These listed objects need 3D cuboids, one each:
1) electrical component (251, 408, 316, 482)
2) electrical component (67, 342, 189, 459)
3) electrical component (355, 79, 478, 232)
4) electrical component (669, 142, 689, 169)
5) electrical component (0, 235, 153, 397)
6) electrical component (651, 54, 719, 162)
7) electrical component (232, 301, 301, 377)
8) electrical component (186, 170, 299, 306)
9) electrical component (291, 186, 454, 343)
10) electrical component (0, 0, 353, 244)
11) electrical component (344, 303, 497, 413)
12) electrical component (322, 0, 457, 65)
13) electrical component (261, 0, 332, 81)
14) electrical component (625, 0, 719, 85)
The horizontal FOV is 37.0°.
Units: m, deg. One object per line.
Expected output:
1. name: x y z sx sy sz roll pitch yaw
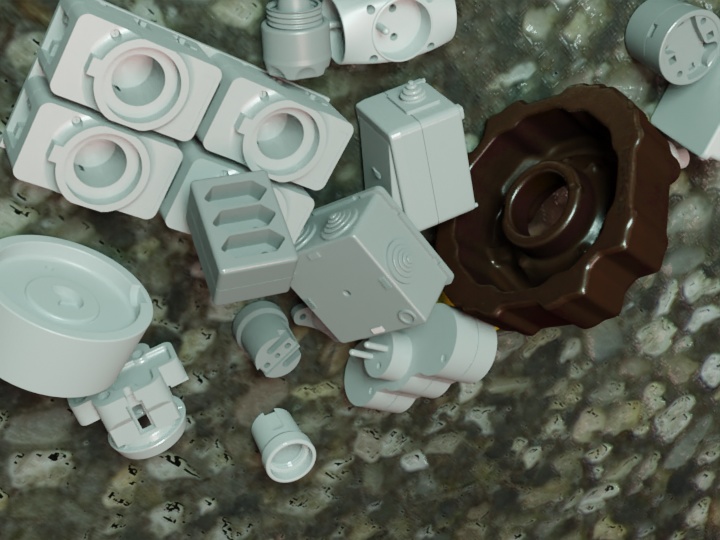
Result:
1. electrical component: -0.060 0.133 0.824 0.040 0.046 0.040 -12 123 -19
2. electrical component: -0.155 0.093 0.747 0.078 0.058 0.057 -26 124 -11
3. electrical component: 0.034 -0.082 0.731 0.061 0.061 0.096 -23 126 -13
4. electrical component: 0.228 -0.083 0.838 0.062 0.048 0.048 -13 124 -27
5. electrical component: -0.190 0.033 0.665 0.108 0.108 0.060 13 118 -31
6. electrical component: 0.274 -0.128 0.799 0.048 0.099 0.099 18 110 -19
7. electrical component: -0.066 0.050 0.771 0.040 0.046 0.040 -12 123 -19
8. electrical component: -0.074 -0.009 0.646 0.047 0.065 0.076 -11 152 -20
9. electrical component: 0.000 0.000 0.731 0.099 0.100 0.048 49 48 -23
10. electrical component: -0.108 -0.082 0.662 0.186 0.060 0.105 18 109 -33
11. electrical component: 0.028 0.063 0.786 0.074 0.052 0.138 15 152 -32
12. electrical component: 0.017 -0.175 0.677 0.077 0.044 0.079 -16 124 -17
13. electrical component: -0.040 -0.152 0.664 0.043 0.043 0.062 -14 122 -18
14. electrical component: 0.227 -0.169 0.783 0.055 0.047 0.055 -12 123 -19
